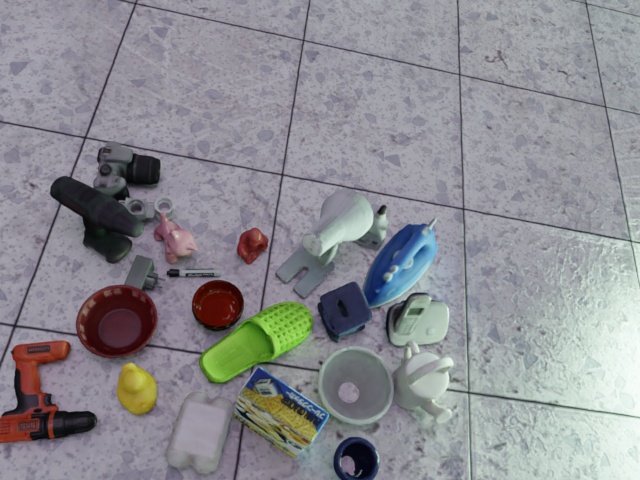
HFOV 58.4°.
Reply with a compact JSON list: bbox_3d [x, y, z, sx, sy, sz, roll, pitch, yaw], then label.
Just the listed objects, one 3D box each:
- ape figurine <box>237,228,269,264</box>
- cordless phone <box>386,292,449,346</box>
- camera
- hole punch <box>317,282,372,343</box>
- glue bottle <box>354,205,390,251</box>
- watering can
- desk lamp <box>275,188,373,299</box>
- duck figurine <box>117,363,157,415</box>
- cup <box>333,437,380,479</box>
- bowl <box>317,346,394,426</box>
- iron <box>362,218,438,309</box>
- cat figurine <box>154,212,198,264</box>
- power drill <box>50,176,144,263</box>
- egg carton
[{"bbox_3d":[-0.157,0.003,1.339,0.078,0.092,0.076,-8,65,-16],"label":"ape figurine"},{"bbox_3d":[0.233,0.167,1.285,0.148,0.185,0.094,-4,64,-14],"label":"cordless phone"},{"bbox_3d":[-0.453,-0.162,1.356,0.137,0.101,0.143,6,62,-9],"label":"camera"},{"bbox_3d":[0.055,0.163,1.302,0.101,0.091,0.108,-16,67,-19],"label":"hole punch"},{"bbox_3d":[0.132,-0.036,1.377,0.078,0.173,0.037,24,60,1],"label":"glue bottle"},{"bbox_3d":[0.225,0.296,1.210,0.101,0.194,0.172,-34,74,-25],"label":"watering can"},{"bbox_3d":[0.012,0.005,1.305,0.118,0.213,0.203,39,62,9],"label":"desk lamp"},{"bbox_3d":[-0.368,0.293,1.143,0.078,0.086,0.104,-20,68,-21],"label":"duck figurine"},{"bbox_3d":[0.067,0.462,1.145,0.092,0.095,0.117,-1,63,-13],"label":"cup"},{"bbox_3d":[0.070,0.319,1.233,0.167,0.074,0.167,5,62,-10],"label":"bowl"},{"bbox_3d":[0.192,0.053,1.361,0.118,0.141,0.259,38,61,9],"label":"iron"},{"bbox_3d":[-0.327,-0.006,1.291,0.067,0.117,0.127,-27,71,-23],"label":"cat figurine"},{"bbox_3d":[-0.463,-0.036,1.225,0.229,0.208,0.076,32,61,6],"label":"power drill"},{"bbox_3d":[-0.238,0.380,1.135,0.107,0.069,0.150,15,61,-4],"label":"egg carton"}]
